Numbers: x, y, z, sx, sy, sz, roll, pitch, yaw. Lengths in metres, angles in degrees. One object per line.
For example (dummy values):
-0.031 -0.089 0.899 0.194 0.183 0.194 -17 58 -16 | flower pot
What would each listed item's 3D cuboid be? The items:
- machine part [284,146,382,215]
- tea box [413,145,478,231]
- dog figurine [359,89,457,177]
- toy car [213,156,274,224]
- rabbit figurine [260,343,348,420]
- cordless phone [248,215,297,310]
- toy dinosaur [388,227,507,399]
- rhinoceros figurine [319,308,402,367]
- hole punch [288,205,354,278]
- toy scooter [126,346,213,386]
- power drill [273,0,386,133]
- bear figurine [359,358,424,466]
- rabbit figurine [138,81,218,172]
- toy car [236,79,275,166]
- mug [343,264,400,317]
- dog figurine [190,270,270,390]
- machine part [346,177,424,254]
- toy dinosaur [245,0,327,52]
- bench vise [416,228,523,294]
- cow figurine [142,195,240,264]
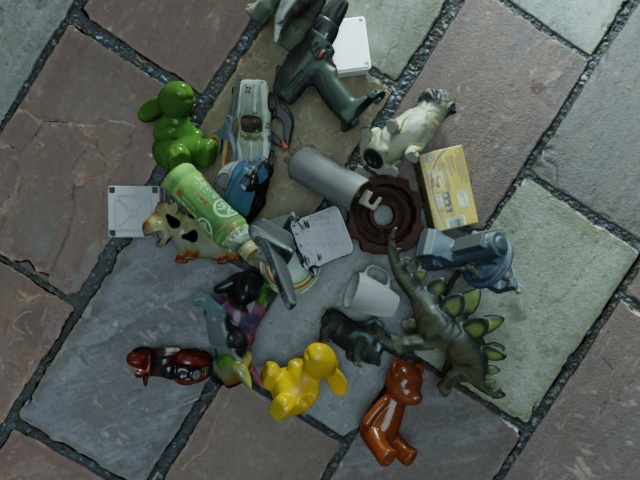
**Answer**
0.020 -0.122 1.097 0.243 0.079 0.079 33 91 25 | machine part
0.266 -0.107 1.144 0.098 0.068 0.169 -11 91 -2 | tea box
0.183 -0.231 1.136 0.190 0.172 0.121 -45 115 -35 | dog figurine
-0.166 -0.104 1.092 0.103 0.109 0.161 27 130 9 | toy car
-0.018 0.282 1.105 0.162 0.122 0.173 16 120 -29 | rabbit figurine
-0.085 0.056 1.067 0.089 0.146 0.184 -14 75 -19 | cordless phone
0.250 0.172 1.081 0.198 0.105 0.471 -34 110 32 | toy dinosaur
0.087 0.211 1.153 0.190 0.073 0.112 24 80 -1 | rhinoceros figurine
-0.002 -0.003 1.121 0.116 0.092 0.142 -20 92 -8 | hole punch
-0.314 0.261 1.104 0.184 0.135 0.075 8 91 -4 | toy scooter
0.031 -0.333 1.059 0.207 0.086 0.232 44 102 0 | power drill
0.171 0.356 1.131 0.120 0.132 0.195 25 100 -44 | bear figurine
-0.286 -0.240 1.086 0.121 0.159 0.170 -20 129 -40 | rabbit figurine
-0.135 -0.226 1.107 0.074 0.056 0.201 8 108 19 | toy car
0.117 0.113 1.148 0.107 0.081 0.109 24 80 -12 | mug
-0.156 0.192 1.093 0.191 0.108 0.219 -29 75 2 | dog figurine
0.135 -0.052 1.149 0.179 0.056 0.179 0 93 -3 | machine part
-0.040 -0.473 1.010 0.131 0.405 0.192 29 112 -29 | toy dinosaur
0.320 0.057 1.111 0.240 0.224 0.129 31 51 -26 | bench vise
-0.262 -0.017 1.090 0.195 0.085 0.127 6 72 -37 | cow figurine
